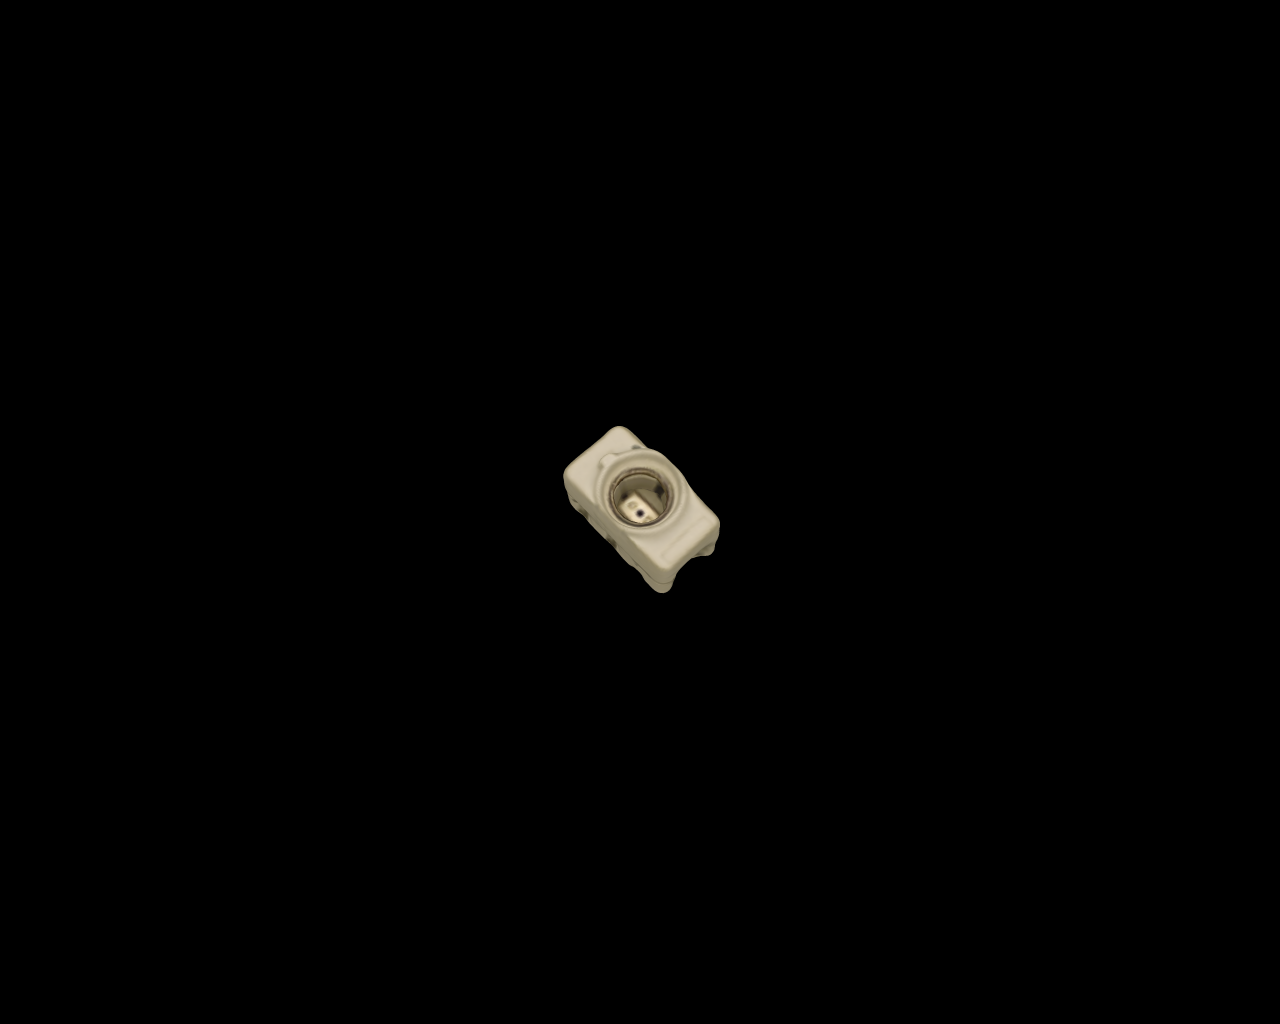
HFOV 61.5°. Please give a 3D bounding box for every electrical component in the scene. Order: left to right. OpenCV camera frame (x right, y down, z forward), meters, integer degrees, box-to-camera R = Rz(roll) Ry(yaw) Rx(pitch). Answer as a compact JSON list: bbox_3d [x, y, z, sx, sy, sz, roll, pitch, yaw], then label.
[{"bbox_3d":[0.001,-0.003,0.650,0.050,0.089,0.055,-41,-15,-14],"label":"electrical component"}]
